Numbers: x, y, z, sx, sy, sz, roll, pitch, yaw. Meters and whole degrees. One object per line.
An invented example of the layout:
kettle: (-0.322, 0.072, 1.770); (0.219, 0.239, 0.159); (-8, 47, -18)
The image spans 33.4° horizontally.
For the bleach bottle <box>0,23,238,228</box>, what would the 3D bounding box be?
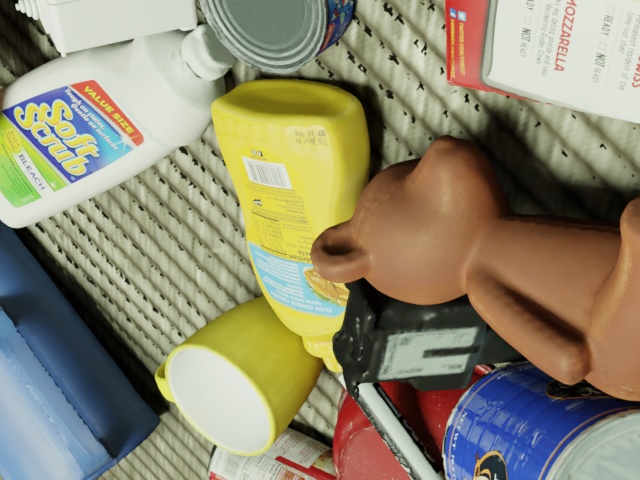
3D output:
bleach bottle: (-0.146, -0.087, 0.699); (0.251, 0.068, 0.102); (-21, 102, 43)

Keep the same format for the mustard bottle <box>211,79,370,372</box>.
mustard bottle: (-0.004, 0.001, 0.647); (0.096, 0.058, 0.191); (13, 128, 37)

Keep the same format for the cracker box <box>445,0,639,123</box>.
cracker box: (0.155, -0.125, 0.411); (0.214, 0.072, 0.164); (17, 131, 29)

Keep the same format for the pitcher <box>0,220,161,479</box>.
pitcher: (-0.247, 0.093, 0.867); (0.149, 0.144, 0.243); (-31, 96, 29)

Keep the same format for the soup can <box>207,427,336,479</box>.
soup can: (-0.025, 0.177, 0.792); (0.102, 0.068, 0.068); (21, 132, 28)

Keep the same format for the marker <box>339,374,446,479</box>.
marker: (0.053, 0.125, 0.628); (0.121, 0.020, 0.020); (54, 139, 9)

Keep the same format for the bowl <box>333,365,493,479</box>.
bowl: (0.064, 0.149, 0.680); (0.162, 0.055, 0.162); (14, 115, 32)

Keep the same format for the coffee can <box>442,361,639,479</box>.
coffee can: (0.133, 0.124, 0.548); (0.103, 0.102, 0.140); (56, 172, -9)

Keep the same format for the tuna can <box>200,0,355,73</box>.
tuna can: (-0.024, -0.136, 0.578); (0.086, 0.033, 0.086); (22, 132, 26)
